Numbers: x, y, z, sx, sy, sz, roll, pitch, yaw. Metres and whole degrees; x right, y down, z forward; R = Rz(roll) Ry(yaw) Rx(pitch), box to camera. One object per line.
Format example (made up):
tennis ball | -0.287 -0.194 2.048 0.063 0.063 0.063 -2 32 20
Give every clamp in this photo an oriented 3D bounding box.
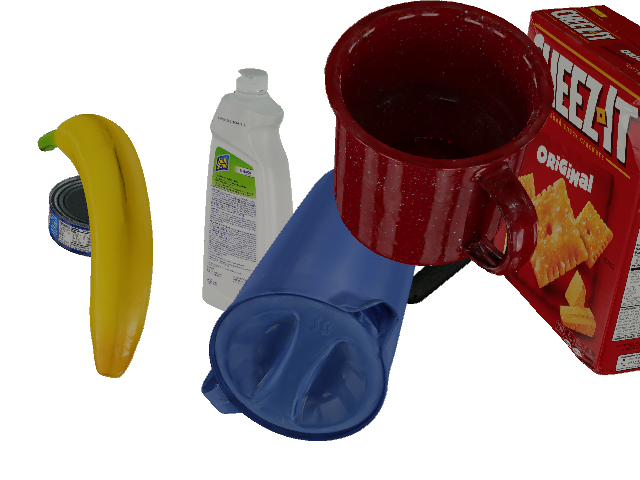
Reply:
clamp | 0.153 -0.008 1.045 0.210 0.164 0.036 -2 -41 -5

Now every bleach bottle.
bleach bottle | -0.068 -0.047 1.087 0.103 0.251 0.068 16 25 26

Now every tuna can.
tuna can | -0.193 -0.022 0.930 0.086 0.034 0.086 8 33 -6

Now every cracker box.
cracker box | 0.197 -0.037 0.758 0.072 0.214 0.164 -8 33 -18

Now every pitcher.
pitcher | 0.003 0.040 0.862 0.149 0.145 0.242 11 32 10

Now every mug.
mug | 0.054 -0.034 0.458 0.093 0.117 0.081 -27 -30 -18

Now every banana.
banana | -0.128 -0.014 0.639 0.037 0.198 0.070 8 -47 -34
